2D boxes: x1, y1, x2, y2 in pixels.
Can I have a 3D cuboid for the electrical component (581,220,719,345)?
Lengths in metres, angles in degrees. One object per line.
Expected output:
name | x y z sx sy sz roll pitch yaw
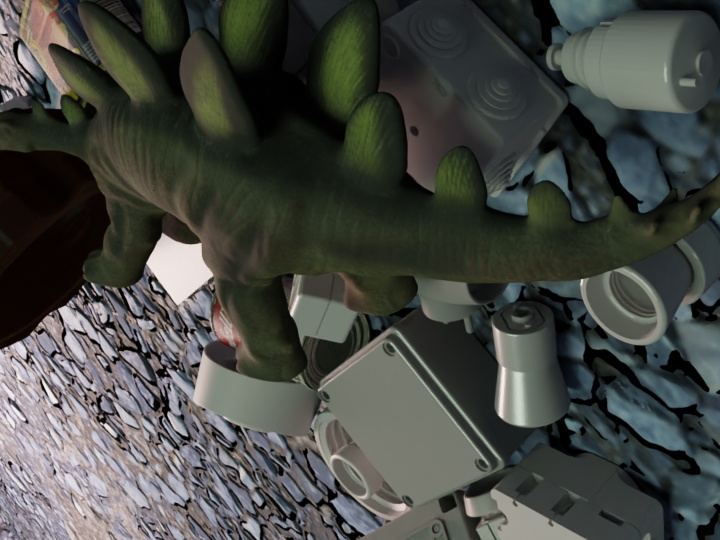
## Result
electrical component | 0.135 0.001 0.491 0.045 0.055 0.045 35 145 28

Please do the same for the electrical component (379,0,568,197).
electrical component | 0.042 -0.080 0.540 0.099 0.048 0.099 47 149 10

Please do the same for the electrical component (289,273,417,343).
electrical component | 0.000 0.000 0.667 0.076 0.083 0.047 12 147 -8

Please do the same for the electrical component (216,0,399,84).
electrical component | -0.034 -0.151 0.557 0.096 0.061 0.062 54 150 -3

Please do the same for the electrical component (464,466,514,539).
electrical component | 0.100 0.165 0.713 0.048 0.066 0.055 -27 92 25

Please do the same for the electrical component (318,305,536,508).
electrical component | 0.042 0.087 0.698 0.108 0.056 0.109 51 142 2

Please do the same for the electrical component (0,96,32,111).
electrical component | -0.318 -0.128 0.971 0.043 0.062 0.043 34 145 28

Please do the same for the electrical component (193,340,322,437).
electrical component | -0.074 0.086 0.809 0.099 0.064 0.099 18 179 0

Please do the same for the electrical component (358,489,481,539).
electrical component | 0.055 0.224 0.749 0.109 0.056 0.108 -35 53 26

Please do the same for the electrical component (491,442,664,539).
electrical component | 0.133 0.149 0.647 0.089 0.056 0.050 23 139 40

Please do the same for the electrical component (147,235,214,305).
electrical component | -0.113 -0.044 0.779 0.089 0.062 0.150 54 150 -2

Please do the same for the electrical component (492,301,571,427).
electrical component | 0.096 0.051 0.613 0.044 0.044 0.065 20 132 43

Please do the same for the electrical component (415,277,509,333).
electrical component | 0.050 0.003 0.622 0.077 0.043 0.079 21 138 42

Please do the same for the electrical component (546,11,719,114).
electrical component | 0.112 -0.087 0.445 0.078 0.040 0.040 15 133 47

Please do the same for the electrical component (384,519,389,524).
electrical component | 0.043 0.223 0.866 0.044 0.044 0.065 32 149 31

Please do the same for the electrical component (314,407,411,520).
electrical component | 0.013 0.135 0.793 0.108 0.060 0.108 34 145 29
